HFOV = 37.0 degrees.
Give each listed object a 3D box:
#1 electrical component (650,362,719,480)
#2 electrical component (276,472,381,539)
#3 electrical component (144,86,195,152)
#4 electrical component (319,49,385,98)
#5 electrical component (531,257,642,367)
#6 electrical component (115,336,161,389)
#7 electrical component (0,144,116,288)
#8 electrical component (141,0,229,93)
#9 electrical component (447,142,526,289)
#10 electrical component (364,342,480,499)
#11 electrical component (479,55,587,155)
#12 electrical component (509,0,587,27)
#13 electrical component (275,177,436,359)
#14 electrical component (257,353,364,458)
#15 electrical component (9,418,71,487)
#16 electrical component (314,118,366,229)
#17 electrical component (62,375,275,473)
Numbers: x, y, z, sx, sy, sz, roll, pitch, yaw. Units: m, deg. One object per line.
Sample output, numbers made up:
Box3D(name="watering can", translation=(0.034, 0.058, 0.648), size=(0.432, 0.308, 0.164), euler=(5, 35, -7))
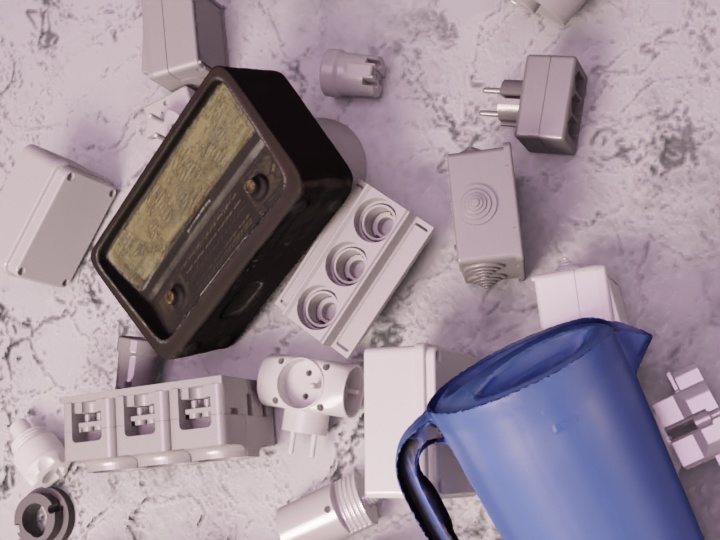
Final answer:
Box3D(name="electrical component", translation=(0.225, 0.112, 0.749), size=(0.057, 0.058, 0.078), euler=(-28, 71, 13))
Box3D(name="electrical component", translation=(-0.020, 0.190, 0.843), size=(0.081, 0.043, 0.043), euler=(-28, 71, 16))
Box3D(name="electrical component", translation=(-0.161, -0.116, 0.938), size=(0.047, 0.076, 0.083), euler=(-24, 73, 17))
Box3D(name="electrical component", translation=(-0.006, -0.164, 0.903), size=(0.046, 0.040, 0.040), euler=(8, 84, 18))
Box3D(name="electrical component", translation=(0.166, 0.036, 0.784), size=(0.061, 0.062, 0.096), euler=(-11, 77, 21))
Box3D(name="electrical component", translation=(-0.193, 0.082, 0.937), size=(0.040, 0.040, 0.046), euler=(6, 88, 23))
Box3D(name="electrical component", translation=(-0.284, -0.047, 0.976), size=(0.057, 0.078, 0.113), euler=(29, 92, 27))
Box3D(name="electrical component", translation=(-0.159, -0.210, 0.961), size=(0.061, 0.062, 0.096), euler=(-12, 77, 19))
Box3D(name="electrical component", translation=(0.095, -0.039, 0.807), size=(0.048, 0.099, 0.099), euler=(-7, 78, 8))
Box3D(name="electrical component", translation=(0.048, 0.113, 0.793), size=(0.056, 0.109, 0.108), euler=(-5, 79, 24))
Box3D(name="electrical component", translation=(0.130, -0.129, 0.835), size=(0.077, 0.047, 0.065), euler=(7, 83, 23))
Box3D(name="electrical component", translation=(0.136, -0.234, 0.827), size=(0.099, 0.099, 0.064), euler=(39, 103, 23))
Box3D(name="electrical component", translation=(0.000, 0.000, 0.858), size=(0.079, 0.063, 0.121), euler=(35, 95, 24))
Box3D(name="electrical component", translation=(-0.042, 0.111, 0.866), size=(0.077, 0.044, 0.079), euler=(5, 83, 23))
Box3D(name="electrical component", translation=(-0.290, 0.160, 0.961), size=(0.043, 0.043, 0.062), euler=(-47, 66, 9))
Box3D(name="electrical component", translation=(-0.052, -0.082, 0.907), size=(0.099, 0.064, 0.099), euler=(0, 91, 32))
Box3D(name="electrical component", translation=(-0.156, 0.129, 0.885), size=(0.150, 0.089, 0.061), euler=(-10, 77, 21))
